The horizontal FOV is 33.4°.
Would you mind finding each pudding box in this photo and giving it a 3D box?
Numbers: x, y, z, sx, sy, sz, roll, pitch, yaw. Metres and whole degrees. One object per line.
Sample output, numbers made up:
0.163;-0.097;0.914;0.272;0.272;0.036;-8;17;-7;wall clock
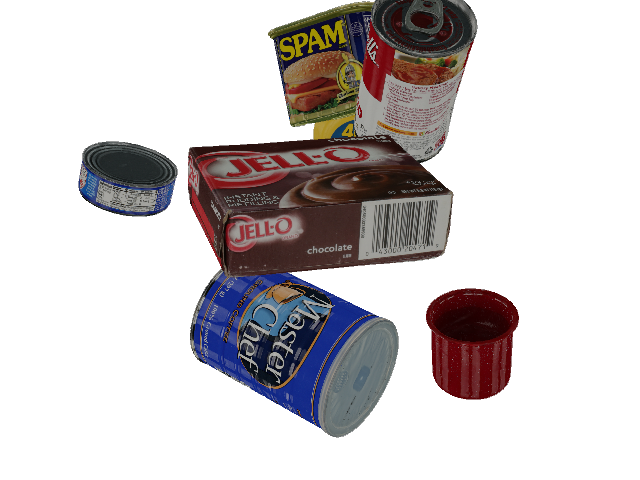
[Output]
-0.003;-0.020;0.530;0.113;0.039;0.090;-3;25;-17;pudding box

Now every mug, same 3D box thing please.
0.162;0.103;1.105;0.093;0.081;0.117;16;39;29;mug

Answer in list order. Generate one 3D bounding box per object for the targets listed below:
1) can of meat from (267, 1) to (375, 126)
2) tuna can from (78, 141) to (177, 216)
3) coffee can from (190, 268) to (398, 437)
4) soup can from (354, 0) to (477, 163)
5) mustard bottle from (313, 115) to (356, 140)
0.012;-0.147;0.904;0.102;0.084;0.057;-10;2;36;can of meat
-0.174;-0.056;0.963;0.086;0.034;0.086;13;27;-7;tuna can
-0.022;0.085;0.879;0.140;0.103;0.102;25;12;29;coffee can
0.061;-0.108;0.708;0.068;0.068;0.102;0;-38;-7;soup can
0.039;-0.102;1.127;0.096;0.192;0.058;-4;32;-20;mustard bottle
